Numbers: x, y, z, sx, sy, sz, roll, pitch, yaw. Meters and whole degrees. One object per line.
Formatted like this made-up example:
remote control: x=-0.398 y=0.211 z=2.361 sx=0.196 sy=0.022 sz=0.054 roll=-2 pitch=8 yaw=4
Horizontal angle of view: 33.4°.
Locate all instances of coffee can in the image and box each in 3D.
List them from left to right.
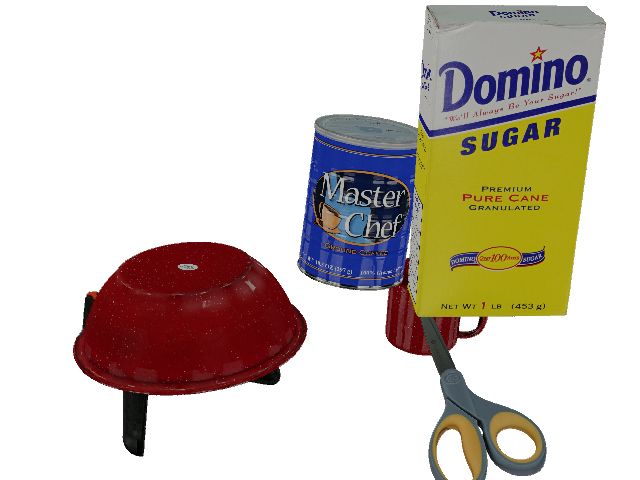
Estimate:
coffee can: x=0.037 y=-0.037 z=0.992 sx=0.103 sy=0.140 sz=0.103 roll=7 pitch=18 yaw=-2

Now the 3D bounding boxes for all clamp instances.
clamp: x=-0.150 y=0.106 z=1.005 sx=0.164 sy=0.036 sz=0.210 roll=-18 pitch=40 yaw=-31

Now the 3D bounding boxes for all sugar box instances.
sugar box: x=0.102 y=-0.042 z=0.606 sx=0.093 sy=0.176 sz=0.048 roll=-1 pitch=27 yaw=-4

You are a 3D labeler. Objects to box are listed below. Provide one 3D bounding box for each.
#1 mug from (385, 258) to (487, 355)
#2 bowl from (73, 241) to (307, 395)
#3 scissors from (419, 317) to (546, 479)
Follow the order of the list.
mug: x=0.127 y=0.076 z=1.182 sx=0.117 sy=0.081 sz=0.093 roll=9 pitch=24 yaw=12
bowl: x=-0.090 y=0.043 z=0.730 sx=0.162 sy=0.055 sz=0.162 roll=-2 pitch=22 yaw=1
scissors: x=0.124 y=0.117 z=0.841 sx=0.096 sy=0.016 sz=0.201 roll=-2 pitch=41 yaw=8
